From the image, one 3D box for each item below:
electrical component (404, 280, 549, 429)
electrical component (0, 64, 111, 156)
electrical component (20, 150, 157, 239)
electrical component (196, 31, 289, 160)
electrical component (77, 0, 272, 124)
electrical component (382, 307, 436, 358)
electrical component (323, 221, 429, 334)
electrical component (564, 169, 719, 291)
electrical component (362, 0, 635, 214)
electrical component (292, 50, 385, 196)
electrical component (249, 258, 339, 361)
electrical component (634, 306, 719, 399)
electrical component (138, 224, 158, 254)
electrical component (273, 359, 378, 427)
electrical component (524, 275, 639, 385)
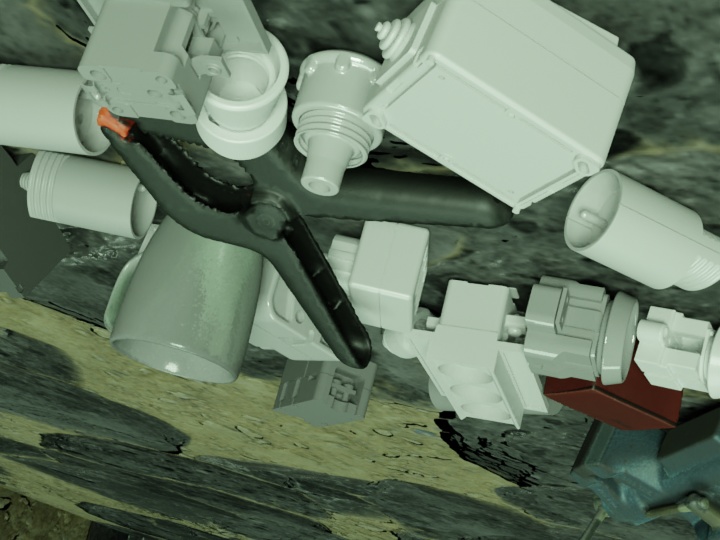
[{"bbox_3d":[0.084,0.057,0.729,0.079,0.063,0.121,7,158,20],"label":"electrical component"},{"bbox_3d":[-0.175,-0.086,0.570,0.081,0.043,0.043,8,158,18],"label":"electrical component"},{"bbox_3d":[-0.171,-0.048,0.665,0.081,0.043,0.043,12,159,9],"label":"electrical component"},{"bbox_3d":[-0.056,-0.081,0.499,0.045,0.045,0.055,15,160,1],"label":"electrical component"},{"bbox_3d":[-0.084,-0.097,0.451,0.081,0.063,0.042,9,157,17],"label":"electrical component"},{"bbox_3d":[0.033,0.048,0.781,0.035,0.035,0.061,22,161,-17],"label":"electrical component"},{"bbox_3d":[0.000,0.000,0.664,0.077,0.047,0.065,13,159,7],"label":"electrical component"},{"bbox_3d":[0.147,-0.014,0.532,0.081,0.043,0.043,23,158,-20],"label":"electrical component"},{"bbox_3d":[0.050,-0.077,0.423,0.096,0.061,0.062,30,156,-15],"label":"electrical component"},{"bbox_3d":[-0.010,-0.064,0.486,0.048,0.062,0.048,13,159,5],"label":"electrical component"},{"bbox_3d":[-0.051,0.025,0.754,0.059,0.053,0.095,-3,153,39],"label":"electrical component"},{"bbox_3d":[0.205,0.052,0.659,0.055,0.048,0.066,10,160,34],"label":"electrical component"},{"bbox_3d":[-0.124,0.001,0.755,0.066,0.048,0.055,7,151,19],"label":"electrical component"},{"bbox_3d":[-0.029,0.097,0.919,0.050,0.055,0.089,24,158,-22],"label":"electrical component"},{"bbox_3d":[0.136,0.038,0.654,0.057,0.058,0.078,10,159,21],"label":"electrical component"}]
